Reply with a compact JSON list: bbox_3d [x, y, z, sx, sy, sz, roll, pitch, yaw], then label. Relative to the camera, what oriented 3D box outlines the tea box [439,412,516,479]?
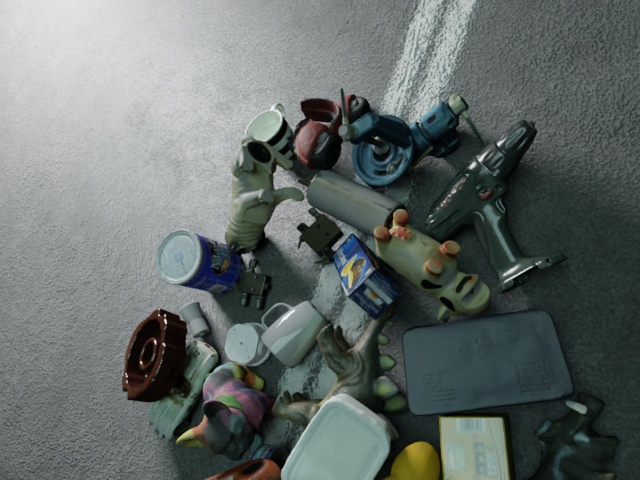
[{"bbox_3d":[0.233,0.341,0.783,0.098,0.068,0.169,-6,76,24],"label":"tea box"}]

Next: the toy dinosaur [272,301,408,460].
[{"bbox_3d":[0.023,0.305,0.873,0.199,0.105,0.471,31,101,23],"label":"toy dinosaur"}]

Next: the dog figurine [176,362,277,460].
[{"bbox_3d":[-0.165,0.284,0.901,0.192,0.219,0.108,40,93,27],"label":"dog figurine"}]

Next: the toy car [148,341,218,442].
[{"bbox_3d":[-0.264,0.290,1.035,0.074,0.056,0.201,31,91,28],"label":"toy car"}]

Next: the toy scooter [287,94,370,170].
[{"bbox_3d":[-0.003,-0.215,1.013,0.135,0.075,0.184,25,66,25],"label":"toy scooter"}]

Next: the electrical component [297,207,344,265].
[{"bbox_3d":[-0.001,-0.003,0.991,0.102,0.045,0.078,37,81,26],"label":"electrical component"}]

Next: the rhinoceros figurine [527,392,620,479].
[{"bbox_3d":[0.346,0.305,0.743,0.112,0.073,0.190,29,93,38],"label":"rhinoceros figurine"}]

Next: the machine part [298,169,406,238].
[{"bbox_3d":[0.063,-0.063,0.957,0.243,0.079,0.079,27,90,28],"label":"machine part"}]

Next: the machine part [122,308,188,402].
[{"bbox_3d":[-0.319,0.224,1.039,0.179,0.056,0.179,-31,47,39],"label":"machine part"}]

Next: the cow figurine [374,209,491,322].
[{"bbox_3d":[0.174,0.051,0.837,0.195,0.127,0.085,34,66,22],"label":"cow figurine"}]

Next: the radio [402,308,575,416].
[{"bbox_3d":[0.239,0.181,0.797,0.230,0.073,0.131,-11,75,11],"label":"radio"}]

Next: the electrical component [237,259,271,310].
[{"bbox_3d":[-0.125,0.085,1.040,0.063,0.021,0.094,8,80,26],"label":"electrical component"}]

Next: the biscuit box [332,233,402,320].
[{"bbox_3d":[0.069,0.052,0.865,0.062,0.203,0.059,41,97,-16],"label":"biscuit box"}]

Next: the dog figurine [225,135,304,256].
[{"bbox_3d":[-0.141,-0.080,1.017,0.190,0.121,0.172,-40,58,41],"label":"dog figurine"}]

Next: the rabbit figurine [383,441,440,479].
[{"bbox_3d":[0.118,0.378,0.777,0.122,0.162,0.173,18,89,37],"label":"rabbit figurine"}]

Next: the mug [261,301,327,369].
[{"bbox_3d":[-0.047,0.155,0.960,0.107,0.080,0.110,-43,57,-2],"label":"mug"}]

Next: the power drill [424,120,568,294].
[{"bbox_3d":[0.281,-0.037,0.819,0.232,0.086,0.207,-42,73,33],"label":"power drill"}]

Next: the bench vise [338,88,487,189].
[{"bbox_3d":[0.126,-0.165,0.873,0.224,0.240,0.129,-24,72,35],"label":"bench vise"}]

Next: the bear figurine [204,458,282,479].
[{"bbox_3d":[-0.085,0.437,0.805,0.132,0.120,0.195,-19,93,-22],"label":"bear figurine"}]
